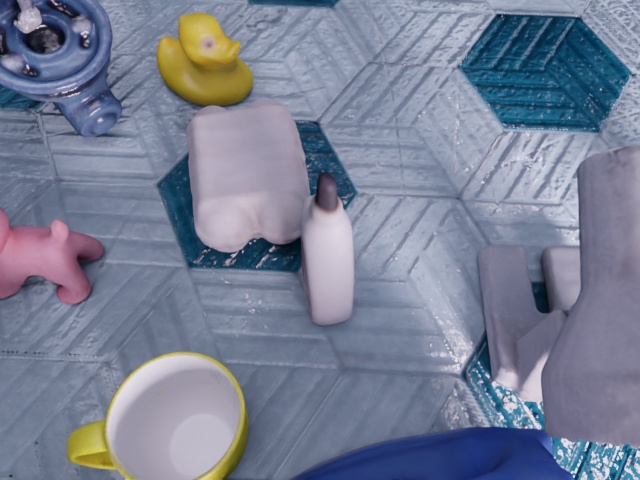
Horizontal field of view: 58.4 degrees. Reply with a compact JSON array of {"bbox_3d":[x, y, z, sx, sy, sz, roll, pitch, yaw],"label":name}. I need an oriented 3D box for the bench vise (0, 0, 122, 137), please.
[{"bbox_3d":[-0.285,-0.212,0.517,0.207,0.220,0.122,27,65,13],"label":"bench vise"}]

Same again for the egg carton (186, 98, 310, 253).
[{"bbox_3d":[-0.065,-0.061,0.523,0.107,0.069,0.150,-10,62,-6],"label":"egg carton"}]

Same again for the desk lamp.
[{"bbox_3d":[0.184,0.051,0.385,0.118,0.213,0.203,0,61,-1],"label":"desk lamp"}]

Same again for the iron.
[{"bbox_3d":[0.045,0.178,0.354,0.258,0.141,0.118,-7,62,-5],"label":"iron"}]

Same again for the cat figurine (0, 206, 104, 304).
[{"bbox_3d":[-0.258,-0.001,0.460,0.128,0.118,0.067,1,61,0],"label":"cat figurine"}]

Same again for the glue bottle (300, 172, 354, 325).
[{"bbox_3d":[0.004,0.002,0.431,0.037,0.173,0.078,-11,62,-6],"label":"glue bottle"}]

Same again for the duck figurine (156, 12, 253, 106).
[{"bbox_3d":[-0.122,-0.193,0.585,0.104,0.086,0.077,21,63,10],"label":"duck figurine"}]
